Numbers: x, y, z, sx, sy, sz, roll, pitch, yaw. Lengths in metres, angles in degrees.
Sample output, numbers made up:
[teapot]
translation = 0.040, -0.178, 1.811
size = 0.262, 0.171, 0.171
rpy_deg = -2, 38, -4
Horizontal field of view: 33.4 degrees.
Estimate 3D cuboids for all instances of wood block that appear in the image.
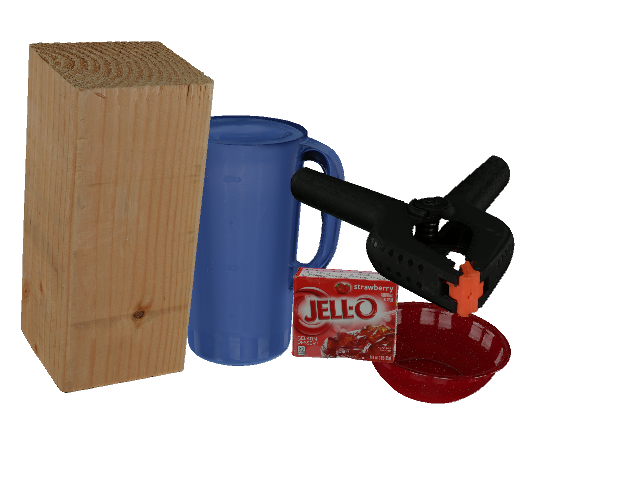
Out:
[wood block]
translation = -0.136, -0.017, 0.693
size = 0.090, 0.206, 0.090
rpy_deg = -7, 30, -32

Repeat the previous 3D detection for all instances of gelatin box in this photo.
[gelatin box]
translation = 0.021, 0.063, 0.909
size = 0.089, 0.073, 0.030
rpy_deg = 3, 15, 7

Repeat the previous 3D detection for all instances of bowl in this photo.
[bowl]
translation = 0.118, 0.126, 1.135
size = 0.162, 0.055, 0.162
rpy_deg = 5, 24, -3

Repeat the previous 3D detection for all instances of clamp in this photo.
[clamp]
translation = 0.062, -0.010, 0.717
size = 0.164, 0.036, 0.210
rpy_deg = -2, 25, -1

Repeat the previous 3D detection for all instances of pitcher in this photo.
[pitcher]
translation = -0.071, 0.000, 1.082
size = 0.144, 0.243, 0.149
rpy_deg = -10, 21, -30
